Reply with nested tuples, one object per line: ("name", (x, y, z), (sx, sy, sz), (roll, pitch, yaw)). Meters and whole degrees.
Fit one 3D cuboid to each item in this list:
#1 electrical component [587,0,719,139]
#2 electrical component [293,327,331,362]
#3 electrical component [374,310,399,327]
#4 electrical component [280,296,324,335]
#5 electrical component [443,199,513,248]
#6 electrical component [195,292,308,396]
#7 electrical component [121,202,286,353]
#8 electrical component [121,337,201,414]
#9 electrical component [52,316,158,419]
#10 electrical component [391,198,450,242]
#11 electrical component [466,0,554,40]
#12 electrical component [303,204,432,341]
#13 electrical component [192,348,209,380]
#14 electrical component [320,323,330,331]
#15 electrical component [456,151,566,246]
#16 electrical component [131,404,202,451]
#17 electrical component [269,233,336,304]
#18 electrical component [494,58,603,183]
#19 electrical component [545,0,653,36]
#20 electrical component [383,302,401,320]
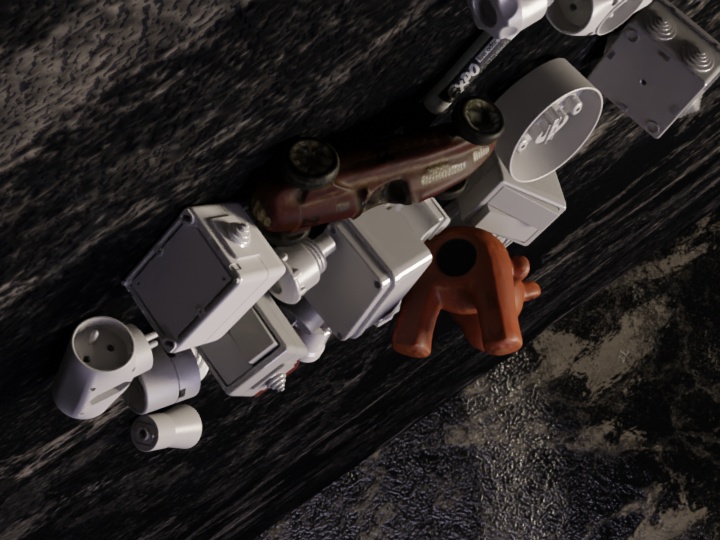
("electrical component", (0.255, -0.173, 0.926), (0.048, 0.100, 0.099), (-44, 172, -31))
("electrical component", (-0.050, 0.065, 1.094), (0.040, 0.040, 0.046), (-25, 156, -41))
("electrical component", (0.029, 0.018, 1.091), (0.057, 0.058, 0.078), (-30, 165, -14))
("electrical component", (-0.038, 0.023, 0.979), (0.078, 0.040, 0.040), (-48, 169, -13))
("electrical component", (0.143, -0.062, 1.109), (0.109, 0.056, 0.109), (-40, 166, 16))
("electrical component", (-0.089, 0.054, 0.829), (0.062, 0.096, 0.061), (-38, 166, 7))
("electrical component", (-0.096, -0.001, 0.703), (0.096, 0.061, 0.061), (-44, 165, 29))
("electrical component", (-0.160, 0.082, 0.842), (0.047, 0.055, 0.055), (-22, 160, -36))
("electrical component", (-0.174, 0.062, 0.761), (0.079, 0.043, 0.077), (-27, 164, -37))
("electrical component", (0.051, -0.051, 0.935), (0.040, 0.046, 0.040), (-35, 166, -10))
("electrical component", (0.099, -0.171, 0.655), (0.062, 0.043, 0.043), (-33, 166, -19))
("electrical component", (0.000, 0.000, 0.913), (0.057, 0.078, 0.113), (-31, 166, -34))
("electrical component", (-0.144, 0.072, 0.890), (0.035, 0.035, 0.061), (-33, 164, -15))
("electrical component", (-0.022, 0.037, 1.058), (0.043, 0.043, 0.062), (-40, 168, 16))
("electrical component", (0.144, -0.065, 0.995), (0.096, 0.061, 0.061), (19, 133, -29))
("electrical component", (-0.190, 0.155, 1.044), (0.044, 0.044, 0.065), (-42, 161, 22))
("electrical component", (-0.047, -0.006, 0.849), (0.062, 0.048, 0.048), (-37, 169, -29))
("electrical component", (0.152, -0.125, 0.895), (0.099, 0.064, 0.099), (-34, 167, -9))
("electrical component", (0.175, -0.203, 0.733), (0.077, 0.044, 0.079), (-27, 164, -35))
("electrical component", (0.007, 0.018, 1.015), (0.055, 0.045, 0.045), (20, 135, -24))
